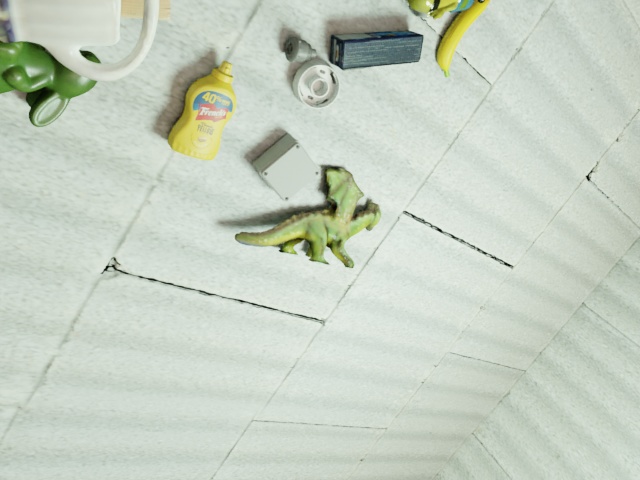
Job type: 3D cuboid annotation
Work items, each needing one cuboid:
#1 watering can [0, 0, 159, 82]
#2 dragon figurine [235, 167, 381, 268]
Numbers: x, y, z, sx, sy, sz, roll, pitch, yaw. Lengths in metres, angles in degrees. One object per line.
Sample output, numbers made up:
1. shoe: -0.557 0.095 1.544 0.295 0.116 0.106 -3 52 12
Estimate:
1. watering can: -0.325 -0.374 0.664 0.225 0.106 0.340 -9 127 -26
2. dragon figurine: 0.004 -0.063 1.252 0.408 0.123 0.242 15 94 -41
